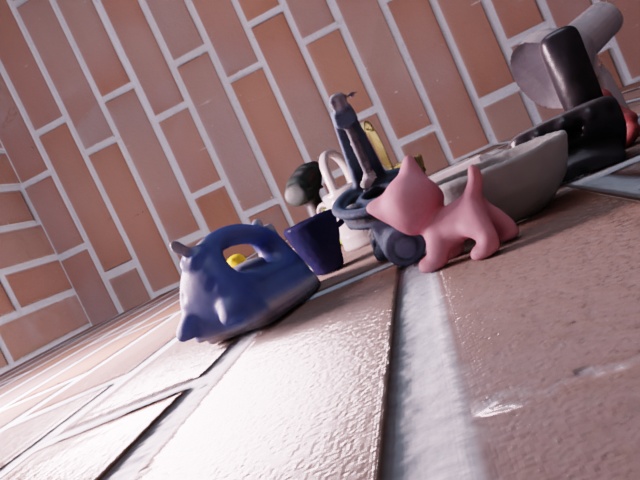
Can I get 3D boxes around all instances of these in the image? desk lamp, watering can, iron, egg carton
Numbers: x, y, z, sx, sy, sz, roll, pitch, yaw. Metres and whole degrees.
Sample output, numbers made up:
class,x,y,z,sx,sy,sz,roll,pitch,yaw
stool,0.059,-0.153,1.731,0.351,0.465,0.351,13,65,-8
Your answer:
class,x,y,z,sx,sy,sz,roll,pitch,yaw
desk lamp,0.425,-0.251,0.892,0.203,0.213,0.117,-26,4,-15
watering can,0.062,-0.087,1.097,0.172,0.194,0.101,-24,4,14
iron,-0.093,0.036,0.768,0.118,0.141,0.259,-22,4,31
egg carton,0.244,-0.094,0.983,0.150,0.069,0.107,-23,4,20

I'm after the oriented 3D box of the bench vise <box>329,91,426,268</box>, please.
class,x,y,z,sx,sy,sz,roll,pitch,yaw
bench vise,0.054,-0.072,0.736,0.122,0.220,0.207,-26,4,-14

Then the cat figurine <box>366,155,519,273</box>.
class,x,y,z,sx,sy,sz,roll,pitch,yaw
cat figurine,0.115,-0.033,0.576,0.127,0.118,0.067,-21,5,44

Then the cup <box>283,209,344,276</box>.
class,x,y,z,sx,sy,sz,roll,pitch,yaw
cup,0.009,0.003,0.936,0.118,0.095,0.091,-27,5,-34

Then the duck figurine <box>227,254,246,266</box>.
class,x,y,z,sx,sy,sz,roll,pitch,yaw
duck figurine,-0.155,0.070,1.130,0.077,0.086,0.104,-24,4,9

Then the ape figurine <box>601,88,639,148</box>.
class,x,y,z,sx,sy,sz,roll,pitch,yaw
ape figurine,0.407,-0.170,0.814,0.076,0.092,0.077,-28,5,-40

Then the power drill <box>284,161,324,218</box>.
class,x,y,z,sx,sy,sz,roll,pitch,yaw
power drill,-0.006,-0.080,1.330,0.075,0.208,0.230,-23,4,18

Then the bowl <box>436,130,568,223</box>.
class,x,y,z,sx,sy,sz,roll,pitch,yaw
bowl,0.208,-0.057,0.650,0.167,0.075,0.167,-25,4,2

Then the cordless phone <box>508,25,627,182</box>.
class,x,y,z,sx,sy,sz,roll,pitch,yaw
cordless phone,0.308,-0.171,0.756,0.147,0.185,0.094,-24,4,13

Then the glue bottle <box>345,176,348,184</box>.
class,x,y,z,sx,sy,sz,roll,pitch,yaw
glue bottle,0.089,-0.100,1.266,0.078,0.173,0.037,-24,4,6
